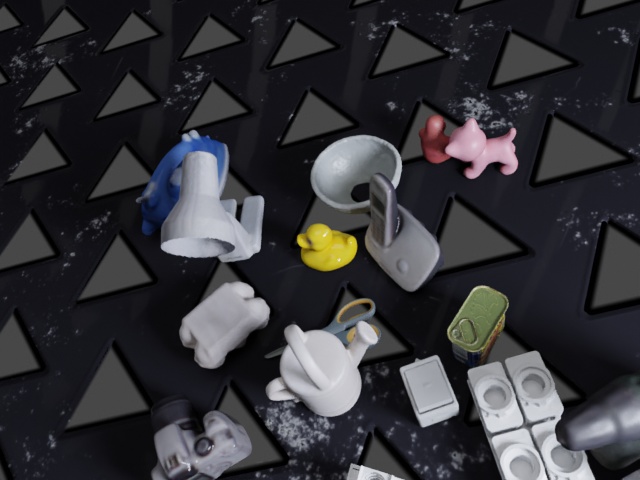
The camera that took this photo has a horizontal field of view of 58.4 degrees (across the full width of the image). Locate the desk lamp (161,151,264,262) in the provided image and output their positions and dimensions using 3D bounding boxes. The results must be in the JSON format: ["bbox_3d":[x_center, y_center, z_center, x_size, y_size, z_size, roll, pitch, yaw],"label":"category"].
[{"bbox_3d":[-0.187,-0.041,1.005,0.117,0.214,0.203,-6,58,12],"label":"desk lamp"}]

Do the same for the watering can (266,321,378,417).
[{"bbox_3d":[-0.001,0.177,0.831,0.100,0.194,0.173,34,74,30],"label":"watering can"}]

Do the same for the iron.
[{"bbox_3d":[-0.268,-0.129,1.125,0.118,0.142,0.258,13,64,22],"label":"iron"}]

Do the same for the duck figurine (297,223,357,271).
[{"bbox_3d":[0.009,0.004,0.999,0.104,0.086,0.077,-6,58,12],"label":"duck figurine"}]

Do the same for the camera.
[{"bbox_3d":[-0.200,0.296,0.872,0.143,0.101,0.136,-31,56,-4],"label":"camera"}]

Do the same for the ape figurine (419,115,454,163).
[{"bbox_3d":[0.216,-0.193,1.056,0.077,0.092,0.076,31,72,29],"label":"ape figurine"}]

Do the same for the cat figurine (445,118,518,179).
[{"bbox_3d":[0.282,-0.167,1.006,0.127,0.118,0.067,-9,58,11],"label":"cat figurine"}]

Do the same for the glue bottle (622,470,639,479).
[{"bbox_3d":[0.402,0.279,0.668,0.078,0.173,0.037,-17,56,6],"label":"glue bottle"}]

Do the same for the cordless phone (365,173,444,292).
[{"bbox_3d":[0.127,-0.014,0.917,0.094,0.185,0.147,-38,57,-9],"label":"cordless phone"}]

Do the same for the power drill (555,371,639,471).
[{"bbox_3d":[0.381,0.213,0.692,0.229,0.209,0.075,-27,56,-1],"label":"power drill"}]

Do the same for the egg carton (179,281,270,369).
[{"bbox_3d":[-0.162,0.142,0.974,0.150,0.069,0.107,-42,58,-11],"label":"egg carton"}]

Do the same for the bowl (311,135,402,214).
[{"bbox_3d":[0.071,-0.108,1.056,0.167,0.075,0.167,-7,58,12],"label":"bowl"}]
